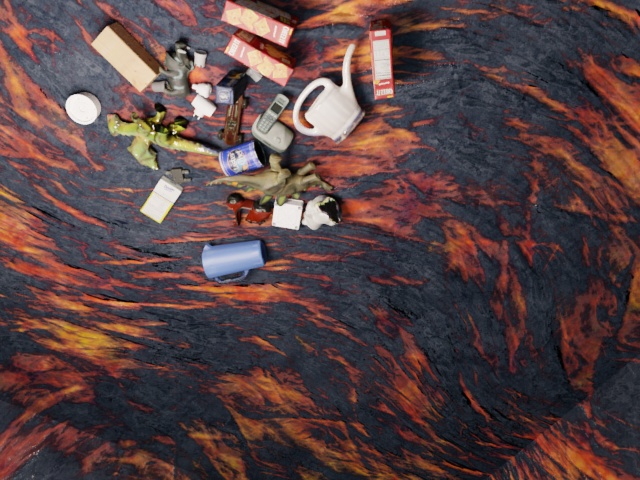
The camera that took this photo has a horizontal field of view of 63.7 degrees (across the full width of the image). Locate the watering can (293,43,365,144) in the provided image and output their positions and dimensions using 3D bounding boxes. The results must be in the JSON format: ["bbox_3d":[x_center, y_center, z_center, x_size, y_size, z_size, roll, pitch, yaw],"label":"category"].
[{"bbox_3d":[0.064,-0.473,1.749,0.222,0.106,0.343,37,116,-18],"label":"watering can"}]

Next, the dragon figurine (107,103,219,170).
[{"bbox_3d":[-0.591,-0.351,1.883,0.408,0.125,0.238,33,135,-13],"label":"dragon figurine"}]

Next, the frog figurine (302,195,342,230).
[{"bbox_3d":[0.006,-0.100,1.990,0.137,0.125,0.157,21,156,-19],"label":"frog figurine"}]
